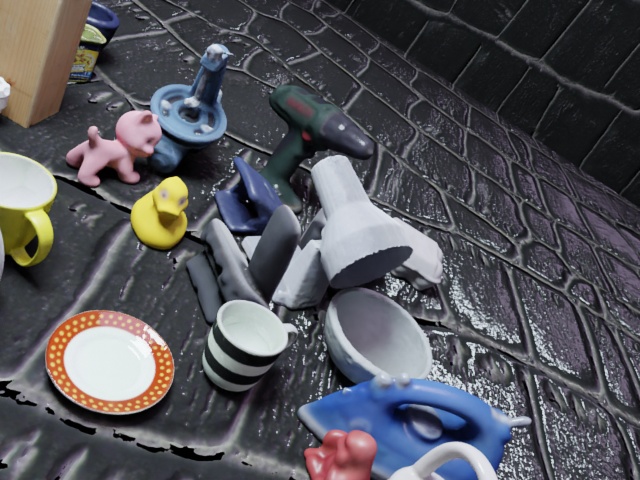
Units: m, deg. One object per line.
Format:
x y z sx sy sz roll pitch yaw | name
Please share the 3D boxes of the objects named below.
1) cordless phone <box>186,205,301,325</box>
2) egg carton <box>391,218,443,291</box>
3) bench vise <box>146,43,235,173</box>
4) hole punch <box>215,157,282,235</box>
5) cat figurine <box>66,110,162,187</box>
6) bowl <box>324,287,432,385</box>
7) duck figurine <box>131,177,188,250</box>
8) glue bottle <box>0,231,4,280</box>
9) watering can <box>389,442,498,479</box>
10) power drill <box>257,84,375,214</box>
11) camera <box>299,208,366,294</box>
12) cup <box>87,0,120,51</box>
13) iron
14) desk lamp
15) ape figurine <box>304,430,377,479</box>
-0.086 0.010 0.729 0.094 0.185 0.147 2 44 -43 | cordless phone
0.160 0.024 1.065 0.150 0.069 0.107 31 30 -7 | egg carton
-0.202 -0.235 0.925 0.122 0.219 0.207 20 33 -23 | bench vise
-0.102 -0.070 0.918 0.101 0.091 0.108 8 40 -38 | hole punch
-0.281 -0.143 0.818 0.067 0.117 0.128 46 32 19 | cat figurine
0.068 0.149 0.794 0.168 0.074 0.167 25 32 -16 | bowl
-0.211 -0.050 0.788 0.078 0.086 0.104 20 33 -24 | duck figurine
-0.327 -0.008 0.529 0.078 0.173 0.037 13 37 -33 | glue bottle
0.090 0.267 0.532 0.173 0.194 0.100 -2 46 -46 | watering can
-0.027 -0.150 0.989 0.076 0.208 0.229 -8 51 -49 | power drill
0.042 0.017 0.928 0.143 0.100 0.137 33 30 -4 | camera
-0.426 -0.381 1.033 0.092 0.095 0.117 -6 49 -48 | cup
0.117 0.215 0.683 0.259 0.141 0.118 26 31 -15 | iron
0.007 0.003 0.802 0.118 0.213 0.202 -1 45 -45 | desk lamp
0.028 0.237 0.614 0.076 0.092 0.078 39 30 7 | ape figurine
